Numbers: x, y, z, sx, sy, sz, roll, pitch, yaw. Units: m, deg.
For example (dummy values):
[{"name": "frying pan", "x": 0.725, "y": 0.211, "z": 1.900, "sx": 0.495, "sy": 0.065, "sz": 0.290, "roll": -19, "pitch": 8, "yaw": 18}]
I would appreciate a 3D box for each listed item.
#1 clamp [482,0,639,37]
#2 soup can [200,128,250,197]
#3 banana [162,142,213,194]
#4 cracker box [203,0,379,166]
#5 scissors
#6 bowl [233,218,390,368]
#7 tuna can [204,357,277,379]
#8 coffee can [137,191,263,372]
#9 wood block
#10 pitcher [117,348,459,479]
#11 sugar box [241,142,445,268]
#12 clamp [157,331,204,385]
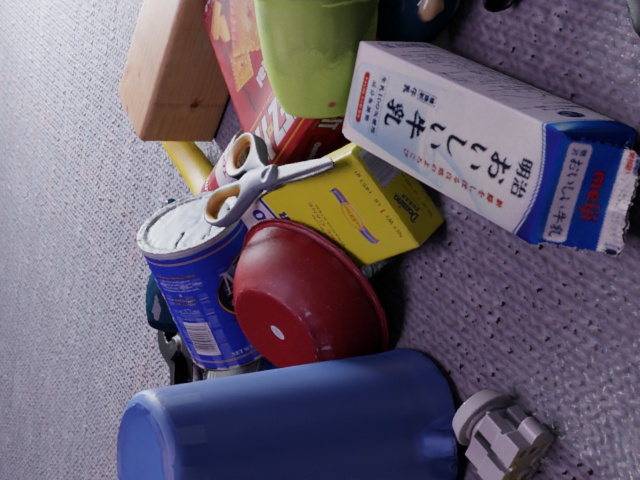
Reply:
[{"name": "clamp", "x": 0.174, "y": -0.224, "z": 0.647, "sx": 0.165, "sy": 0.036, "sz": 0.210, "roll": 41, "pitch": 126, "yaw": 51}, {"name": "soup can", "x": -0.070, "y": -0.059, "z": 1.035, "sx": 0.102, "sy": 0.068, "sz": 0.068, "roll": -48, "pitch": 52, "yaw": 55}, {"name": "banana", "x": -0.132, "y": -0.070, "z": 1.155, "sx": 0.037, "sy": 0.069, "sz": 0.198, "roll": -37, "pitch": 36, "yaw": 3}, {"name": "cracker box", "x": -0.026, "y": -0.176, "z": 0.956, "sx": 0.164, "sy": 0.072, "sz": 0.214, "roll": -53, "pitch": 49, "yaw": 48}, {"name": "scissors", "x": -0.040, "y": -0.066, "z": 0.882, "sx": 0.202, "sy": 0.016, "sz": 0.096, "roll": -27, "pitch": 46, "yaw": 50}, {"name": "bowl", "x": -0.021, "y": 0.063, "z": 0.905, "sx": 0.162, "sy": 0.055, "sz": 0.162, "roll": 29, "pitch": 142, "yaw": 25}, {"name": "tuna can", "x": -0.076, "y": 0.132, "z": 1.066, "sx": 0.086, "sy": 0.033, "sz": 0.086, "roll": -29, "pitch": 45, "yaw": 34}, {"name": "coffee can", "x": -0.100, "y": 0.039, "z": 1.014, "sx": 0.103, "sy": 0.102, "sz": 0.140, "roll": 34, "pitch": 149, "yaw": 54}, {"name": "wood block", "x": -0.137, "y": -0.210, "z": 1.124, "sx": 0.090, "sy": 0.090, "sz": 0.206, "roll": 62, "pitch": 141, "yaw": 37}, {"name": "pitcher", "x": -0.029, "y": 0.158, "z": 0.815, "sx": 0.145, "sy": 0.242, "sz": 0.149, "roll": 61, "pitch": 139, "yaw": 38}, {"name": "sugar box", "x": 0.011, "y": -0.020, "z": 0.878, "sx": 0.093, "sy": 0.048, "sz": 0.177, "roll": 54, "pitch": 142, "yaw": -9}, {"name": "clamp", "x": -0.158, "y": 0.137, "z": 1.230, "sx": 0.120, "sy": 0.039, "sz": 0.171, "roll": -55, "pitch": 39, "yaw": 24}]
